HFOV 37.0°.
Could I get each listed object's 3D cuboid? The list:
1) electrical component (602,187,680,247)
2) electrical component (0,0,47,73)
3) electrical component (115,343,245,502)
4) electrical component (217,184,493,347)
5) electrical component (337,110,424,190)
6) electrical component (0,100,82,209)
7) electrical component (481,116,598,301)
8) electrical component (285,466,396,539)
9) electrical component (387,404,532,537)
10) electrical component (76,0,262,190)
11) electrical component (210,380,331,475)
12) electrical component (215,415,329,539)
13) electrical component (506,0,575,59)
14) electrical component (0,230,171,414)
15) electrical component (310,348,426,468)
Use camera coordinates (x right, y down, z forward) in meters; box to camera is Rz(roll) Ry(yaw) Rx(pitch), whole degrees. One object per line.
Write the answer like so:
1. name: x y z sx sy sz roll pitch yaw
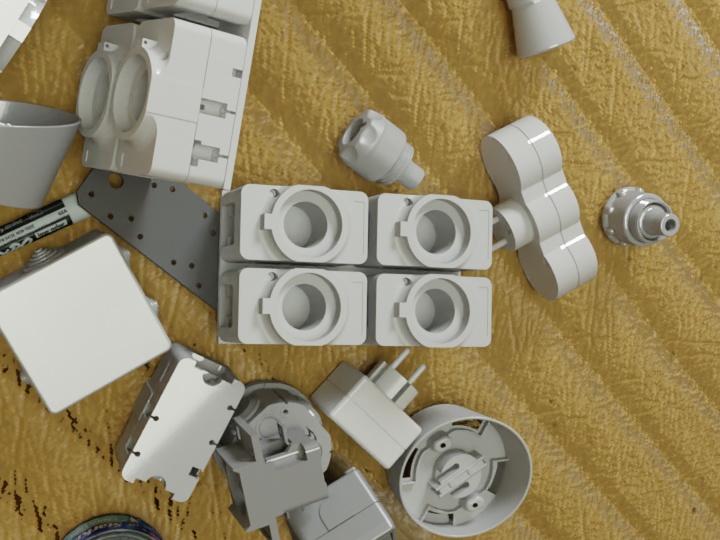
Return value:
1. electrical component: 0.224 -0.039 0.841 0.048 0.062 0.048 -4 101 -21
2. electrical component: -0.199 -0.197 0.632 0.062 0.089 0.150 33 87 -23
3. electrical component: -0.124 0.101 0.733 0.050 0.056 0.089 28 89 -21
4. electrical component: 0.000 0.000 0.748 0.186 0.060 0.105 2 87 -23
5. electrical component: 0.018 -0.081 0.763 0.062 0.043 0.043 35 86 -25
6. electrical component: -0.225 -0.076 0.642 0.099 0.099 0.064 18 99 -23
7. electrical component: 0.121 -0.038 0.806 0.074 0.052 0.138 -28 109 -15
8. electrical component: -0.010 0.198 0.779 0.062 0.061 0.096 -29 151 -14
9. electrical component: 0.072 0.151 0.816 0.099 0.064 0.099 -4 101 -21
10. electrical component: -0.115 -0.148 0.652 0.060 0.105 0.186 8 93 -37
11. electrical component: -0.063 0.122 0.765 0.080 0.051 0.080 -4 101 -21
12. electrical component: -0.057 0.137 0.718 0.064 0.042 0.081 -15 106 -20
13. electrical component: 0.127 -0.193 0.787 0.044 0.044 0.065 -24 103 -16
14. electrical component: -0.185 0.031 0.702 0.100 0.048 0.099 -30 109 -14
15. electrical component: 0.017 0.092 0.792 0.076 0.047 0.065 -48 112 -7
